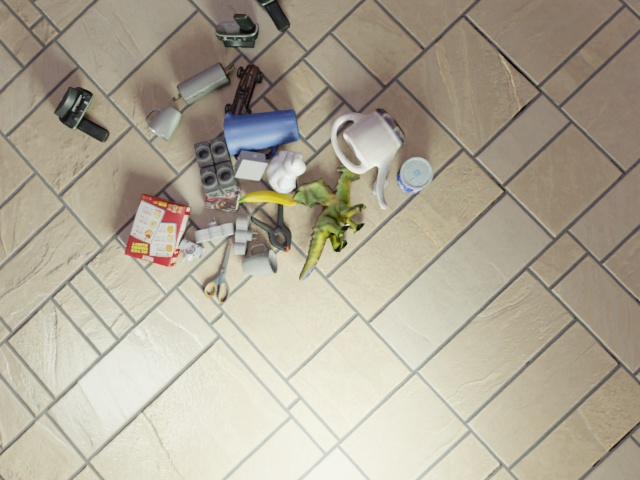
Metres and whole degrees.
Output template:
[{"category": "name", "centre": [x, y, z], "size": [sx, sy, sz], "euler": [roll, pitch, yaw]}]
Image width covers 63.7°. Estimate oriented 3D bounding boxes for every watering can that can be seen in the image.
[{"category": "watering can", "centre": [0.185, -0.289, 1.690], "size": [0.224, 0.103, 0.350], "euler": [-34, 79, 1]}]

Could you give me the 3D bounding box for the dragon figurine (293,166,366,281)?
[{"category": "dragon figurine", "centre": [0.005, -0.086, 1.716], "size": [0.411, 0.121, 0.245], "euler": [-45, 68, -1]}]

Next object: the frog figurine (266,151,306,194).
[{"category": "frog figurine", "centre": [-0.111, -0.226, 1.678], "size": [0.122, 0.158, 0.138], "euler": [7, 82, -10]}]
